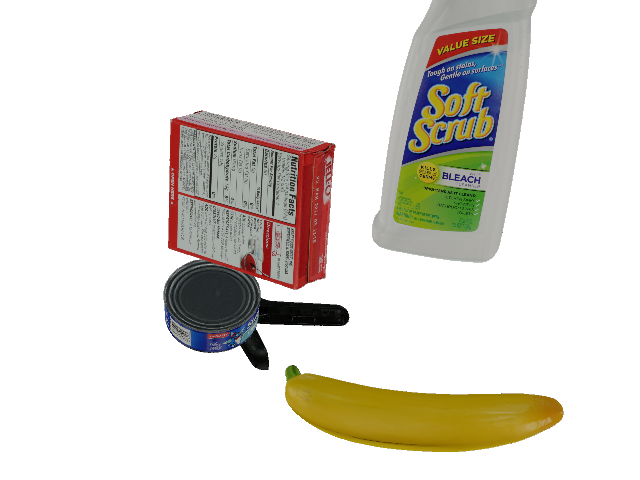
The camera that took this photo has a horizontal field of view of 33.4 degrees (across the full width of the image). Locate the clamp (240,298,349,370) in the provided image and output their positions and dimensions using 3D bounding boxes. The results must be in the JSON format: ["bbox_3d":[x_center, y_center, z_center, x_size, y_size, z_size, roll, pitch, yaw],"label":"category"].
[{"bbox_3d":[-0.094,0.091,1.254,0.210,0.036,0.164,14,23,27],"label":"clamp"}]

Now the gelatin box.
[{"bbox_3d":[-0.037,-0.022,0.552,0.089,0.073,0.030,16,24,30],"label":"gelatin box"}]

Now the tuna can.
[{"bbox_3d":[-0.097,0.058,0.951,0.086,0.086,0.034,0,-44,-6],"label":"tuna can"}]

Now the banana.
[{"bbox_3d":[0.055,0.109,0.700,0.198,0.037,0.069,7,32,21],"label":"banana"}]

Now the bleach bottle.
[{"bbox_3d":[0.097,-0.112,0.774,0.103,0.251,0.068,9,26,13],"label":"bleach bottle"}]
